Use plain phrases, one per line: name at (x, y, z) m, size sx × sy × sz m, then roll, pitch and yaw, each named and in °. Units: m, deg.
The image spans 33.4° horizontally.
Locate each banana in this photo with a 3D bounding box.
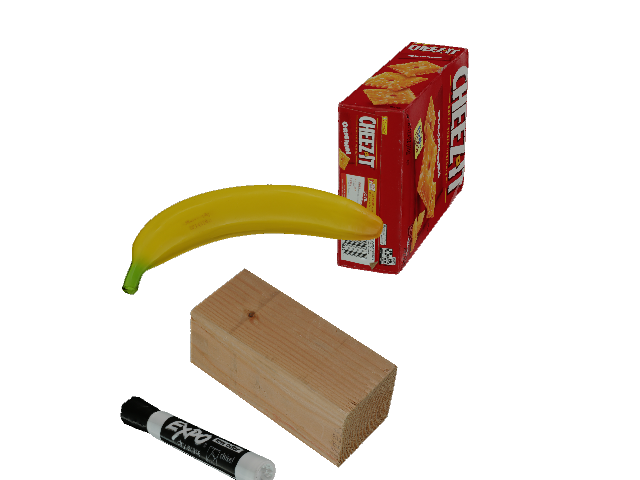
banana at (-0.055, -0.010, 0.788) m, size 0.197 × 0.069 × 0.037 m, roll -14°, pitch -22°, yaw -12°

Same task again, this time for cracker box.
cracker box at (0.085, -0.086, 1.042) m, size 0.072 × 0.164 × 0.213 m, roll 10°, pitch 28°, yaw 21°

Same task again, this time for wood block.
wood block at (-0.031, 0.130, 1.126) m, size 0.206 × 0.090 × 0.090 m, roll 32°, pitch 49°, yaw 25°

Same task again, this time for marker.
marker at (-0.077, 0.120, 0.640) m, size 0.121 × 0.020 × 0.020 m, roll 16°, pitch 10°, yaw 38°
